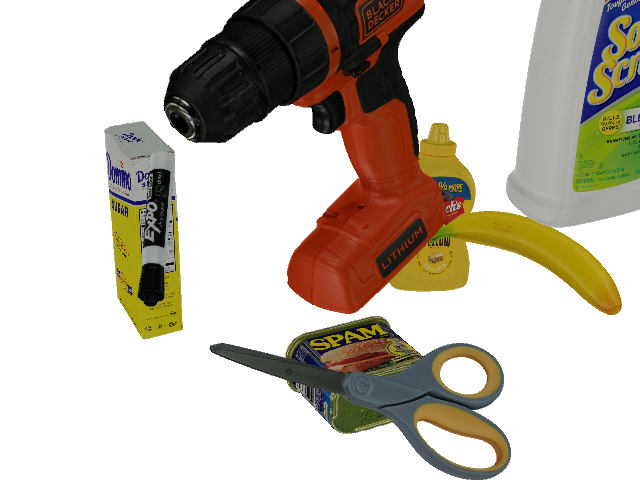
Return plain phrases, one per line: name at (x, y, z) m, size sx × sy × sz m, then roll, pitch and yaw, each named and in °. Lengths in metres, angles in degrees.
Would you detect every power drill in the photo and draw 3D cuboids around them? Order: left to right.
power drill at (0.006, -0.053, 0.552) m, size 0.057 × 0.187 × 0.184 m, roll 26°, pitch 52°, yaw 33°

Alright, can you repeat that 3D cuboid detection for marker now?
marker at (-0.118, -0.009, 0.766) m, size 0.020 × 0.121 × 0.020 m, roll 0°, pitch -29°, yaw 0°

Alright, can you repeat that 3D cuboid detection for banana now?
banana at (0.203, 0.013, 1.021) m, size 0.198 × 0.069 × 0.037 m, roll 22°, pitch -27°, yaw 27°

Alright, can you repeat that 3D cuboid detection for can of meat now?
can of meat at (0.034, 0.112, 0.888) m, size 0.102 × 0.057 × 0.084 m, roll -12°, pitch 26°, yaw -23°

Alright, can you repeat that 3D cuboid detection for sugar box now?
sugar box at (-0.161, -0.010, 0.966) m, size 0.048 × 0.176 × 0.093 m, roll -13°, pitch 27°, yaw -22°

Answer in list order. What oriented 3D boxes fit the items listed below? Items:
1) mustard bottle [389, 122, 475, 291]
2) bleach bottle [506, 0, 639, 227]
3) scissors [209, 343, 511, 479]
mustard bottle at (0.129, -0.039, 1.224) m, size 0.096 × 0.192 × 0.058 m, roll 0°, pitch 17°, yaw -12°
bleach bottle at (0.172, -0.137, 0.648) m, size 0.102 × 0.251 × 0.068 m, roll -13°, pitch 31°, yaw -18°
scissors at (0.037, 0.081, 0.676) m, size 0.201 × 0.096 × 0.016 m, roll 30°, pitch -32°, yaw -5°
